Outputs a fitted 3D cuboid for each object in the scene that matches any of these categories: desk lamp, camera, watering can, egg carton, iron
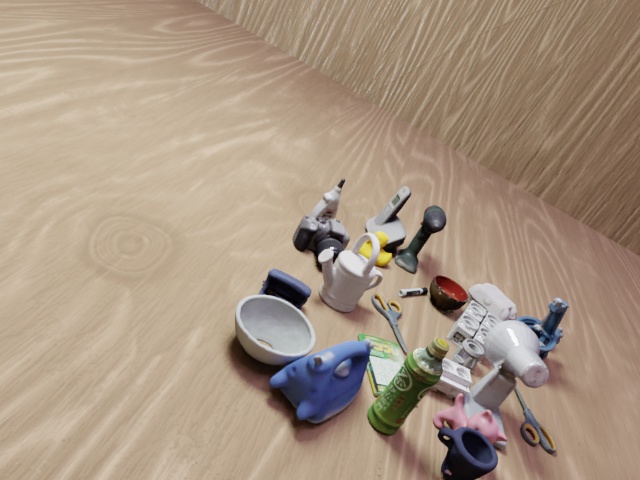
[{"bbox_3d":[0.409,0.306,1.256,0.118,0.213,0.203,26,27,-8],"label":"desk lamp"},{"bbox_3d":[0.014,0.005,1.501,0.143,0.100,0.136,21,28,-17],"label":"camera"},{"bbox_3d":[0.076,0.069,1.352,0.173,0.194,0.100,0,39,-45],"label":"watering can"},{"bbox_3d":[0.514,0.192,1.711,0.108,0.069,0.150,-1,40,-45],"label":"egg carton"},{"bbox_3d":[0.035,0.239,1.081,0.118,0.141,0.259,44,30,25],"label":"iron"}]

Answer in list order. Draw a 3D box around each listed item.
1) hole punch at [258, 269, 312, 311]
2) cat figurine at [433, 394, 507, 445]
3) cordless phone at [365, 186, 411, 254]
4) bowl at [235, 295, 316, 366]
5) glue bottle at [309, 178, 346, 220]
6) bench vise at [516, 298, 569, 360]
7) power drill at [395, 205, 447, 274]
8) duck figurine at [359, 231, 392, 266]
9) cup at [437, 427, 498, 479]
[{"bbox_3d":[-0.073,0.103,1.260,0.108,0.091,0.101,30,27,-1],"label":"hole punch"},{"bbox_3d":[0.307,0.370,1.152,0.067,0.117,0.127,4,36,-40],"label":"cat figurine"},{"bbox_3d":[0.225,-0.065,1.737,0.094,0.185,0.147,15,30,-27],"label":"cordless phone"},{"bbox_3d":[-0.097,0.187,1.112,0.168,0.074,0.167,23,28,-13],"label":"bowl"},{"bbox_3d":[0.027,-0.103,1.618,0.078,0.173,0.037,2,38,-43],"label":"glue bottle"},{"bbox_3d":[0.609,0.235,1.567,0.121,0.219,0.208,43,30,24],"label":"bench vise"},{"bbox_3d":[0.306,-0.009,1.696,0.075,0.208,0.230,30,27,1],"label":"power drill"},{"bbox_3d":[0.167,0.018,1.647,0.104,0.086,0.077,32,27,3],"label":"duck figurine"},{"bbox_3d":[0.256,0.406,1.066,0.118,0.095,0.092,30,27,1],"label":"cup"}]
